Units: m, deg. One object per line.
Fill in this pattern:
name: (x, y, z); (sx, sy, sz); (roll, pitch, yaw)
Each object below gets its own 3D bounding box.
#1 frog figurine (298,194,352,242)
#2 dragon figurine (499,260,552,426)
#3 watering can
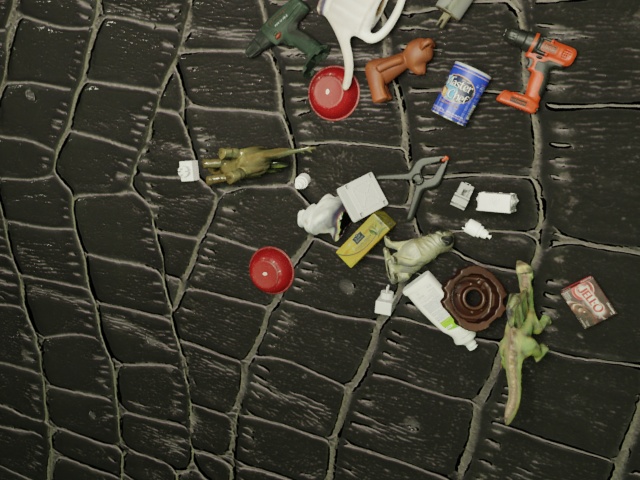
frog figurine: (0.005, -0.077, 1.534); (0.160, 0.120, 0.139); (19, 73, 24)
dragon figurine: (0.499, 0.234, 1.316); (0.122, 0.419, 0.238); (-2, 139, 35)
watering can: (0.087, -0.607, 1.410); (0.225, 0.104, 0.345); (34, 101, 11)
